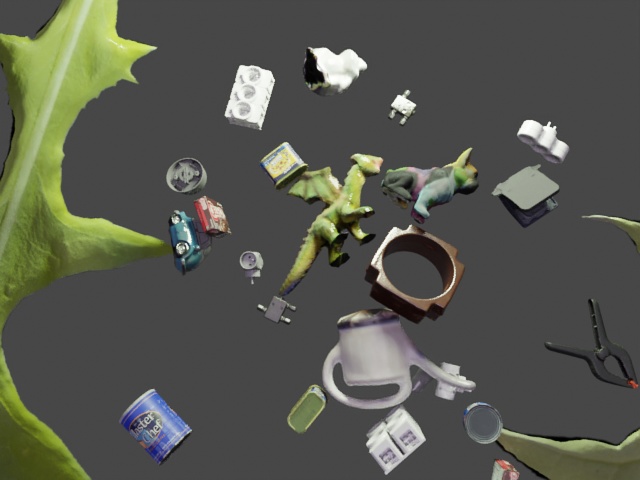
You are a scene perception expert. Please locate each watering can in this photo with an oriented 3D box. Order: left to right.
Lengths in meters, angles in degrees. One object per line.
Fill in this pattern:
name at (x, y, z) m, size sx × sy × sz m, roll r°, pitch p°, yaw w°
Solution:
watering can at (0.168, 0.269, 1.199) m, size 0.347 × 0.227 × 0.103 m, roll -10°, pitch -12°, yaw 14°

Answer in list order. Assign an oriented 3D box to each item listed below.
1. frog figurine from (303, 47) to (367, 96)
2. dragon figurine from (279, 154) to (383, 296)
frog figurine at (0.038, -0.458, 1.385) m, size 0.161 × 0.139 × 0.120 m, roll -24°, pitch -25°, yaw -36°
dragon figurine at (0.004, -0.066, 1.309) m, size 0.408 × 0.247 × 0.120 m, roll -37°, pitch -30°, yaw 8°
